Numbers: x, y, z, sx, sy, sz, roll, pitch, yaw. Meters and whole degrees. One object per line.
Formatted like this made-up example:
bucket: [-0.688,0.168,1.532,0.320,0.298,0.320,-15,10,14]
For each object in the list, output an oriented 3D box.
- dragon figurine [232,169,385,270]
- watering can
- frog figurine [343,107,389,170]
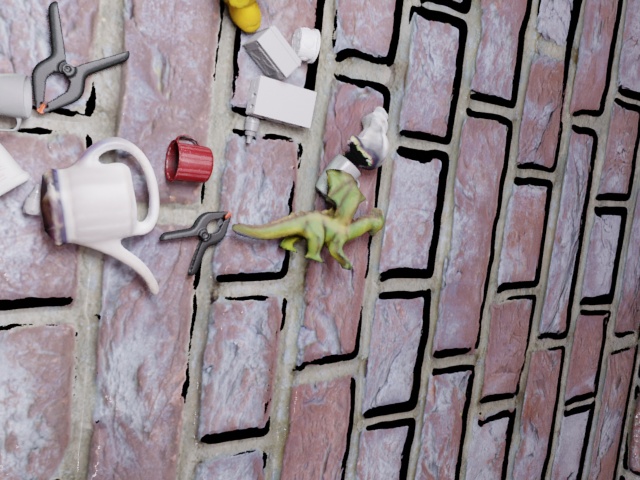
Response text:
dragon figurine: [0.004,-0.065,1.288,0.407,0.123,0.242,20,93,-33]
watering can: [-0.442,-0.034,1.060,0.225,0.104,0.344,-8,102,-27]
frog figurine: [0.145,-0.266,1.356,0.162,0.124,0.134,-47,151,-24]
